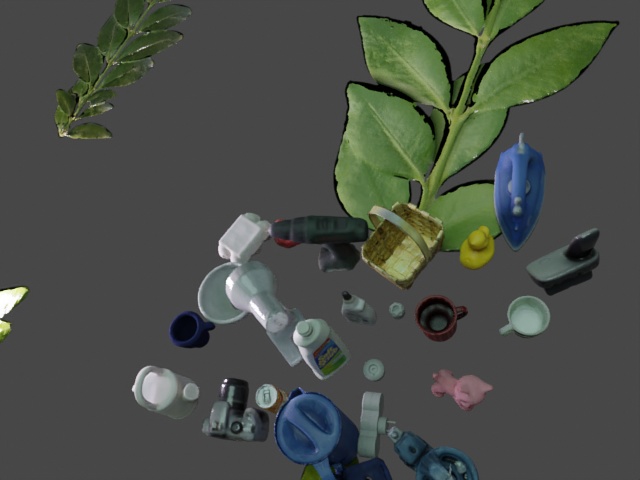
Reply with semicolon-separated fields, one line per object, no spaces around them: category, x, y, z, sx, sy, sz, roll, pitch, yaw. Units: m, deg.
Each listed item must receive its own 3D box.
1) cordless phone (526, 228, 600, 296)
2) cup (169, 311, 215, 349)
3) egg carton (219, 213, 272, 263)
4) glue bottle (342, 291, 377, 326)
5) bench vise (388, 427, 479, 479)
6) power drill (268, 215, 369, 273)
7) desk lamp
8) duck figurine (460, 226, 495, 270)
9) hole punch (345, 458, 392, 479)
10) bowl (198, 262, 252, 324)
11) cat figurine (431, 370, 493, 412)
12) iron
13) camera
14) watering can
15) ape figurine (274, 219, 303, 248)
cordless phone;0.523;0.034;1.224;0.147;0.185;0.094;-28;60;3
cup;-0.307;0.233;1.445;0.117;0.095;0.091;-12;62;12
egg carton;-0.200;0.000;1.540;0.107;0.069;0.150;32;78;28
glue bottle;0.079;0.152;1.316;0.078;0.173;0.037;8;68;22
bench vise;0.208;0.446;1.103;0.206;0.220;0.121;16;71;24
power drill;0.013;0.005;1.389;0.229;0.209;0.075;-7;63;15
desk lamp;-0.109;0.170;1.344;0.118;0.214;0.202;-40;60;-4
duck figurine;0.367;0.014;1.342;0.077;0.086;0.105;28;76;27
hole punch;0.101;0.511;1.181;0.101;0.091;0.108;-26;60;5
bowl;-0.223;0.146;1.473;0.167;0.075;0.167;-7;63;15
cat figurine;0.294;0.310;1.202;0.127;0.118;0.067;20;72;25
iron;0.466;-0.117;1.342;0.118;0.142;0.258;2;66;19
camera;-0.195;0.393;1.328;0.143;0.101;0.137;-1;65;17
watering can;-0.365;0.353;1.348;0.172;0.194;0.101;-21;60;7
ape figurine;-0.092;-0.023;1.504;0.076;0.092;0.078;-9;63;14
